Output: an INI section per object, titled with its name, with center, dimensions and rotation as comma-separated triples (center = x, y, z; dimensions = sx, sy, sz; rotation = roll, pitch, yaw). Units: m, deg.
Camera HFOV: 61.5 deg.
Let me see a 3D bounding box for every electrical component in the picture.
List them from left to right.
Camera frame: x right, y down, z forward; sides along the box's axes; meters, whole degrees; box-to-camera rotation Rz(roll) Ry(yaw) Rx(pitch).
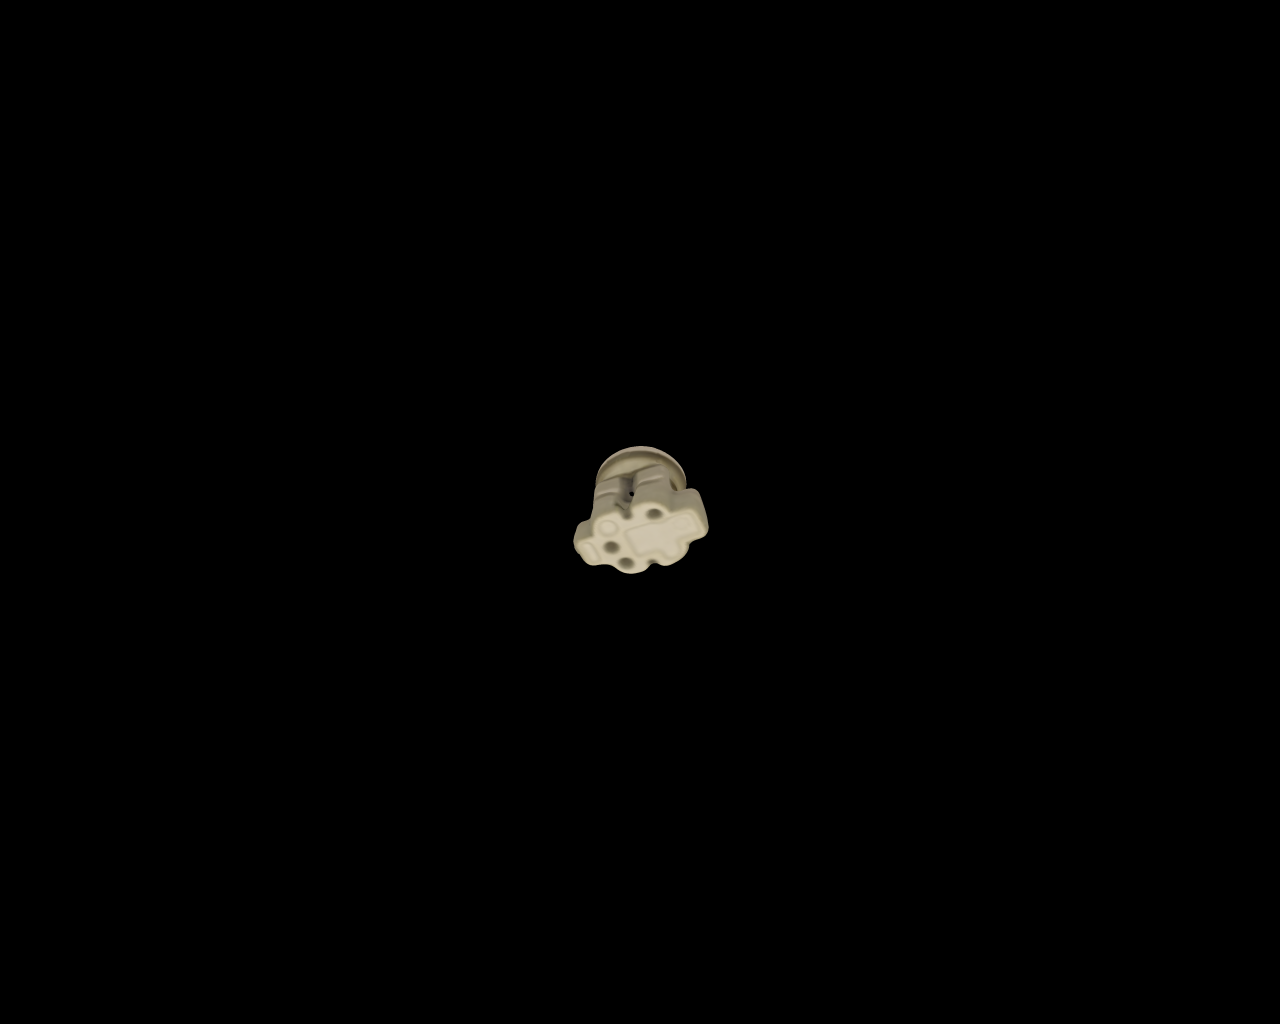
[electrical component]
center = 0.001, -0.003, 0.650
dimensions = 0.078, 0.058, 0.057
rotation = -17, 39, 14
